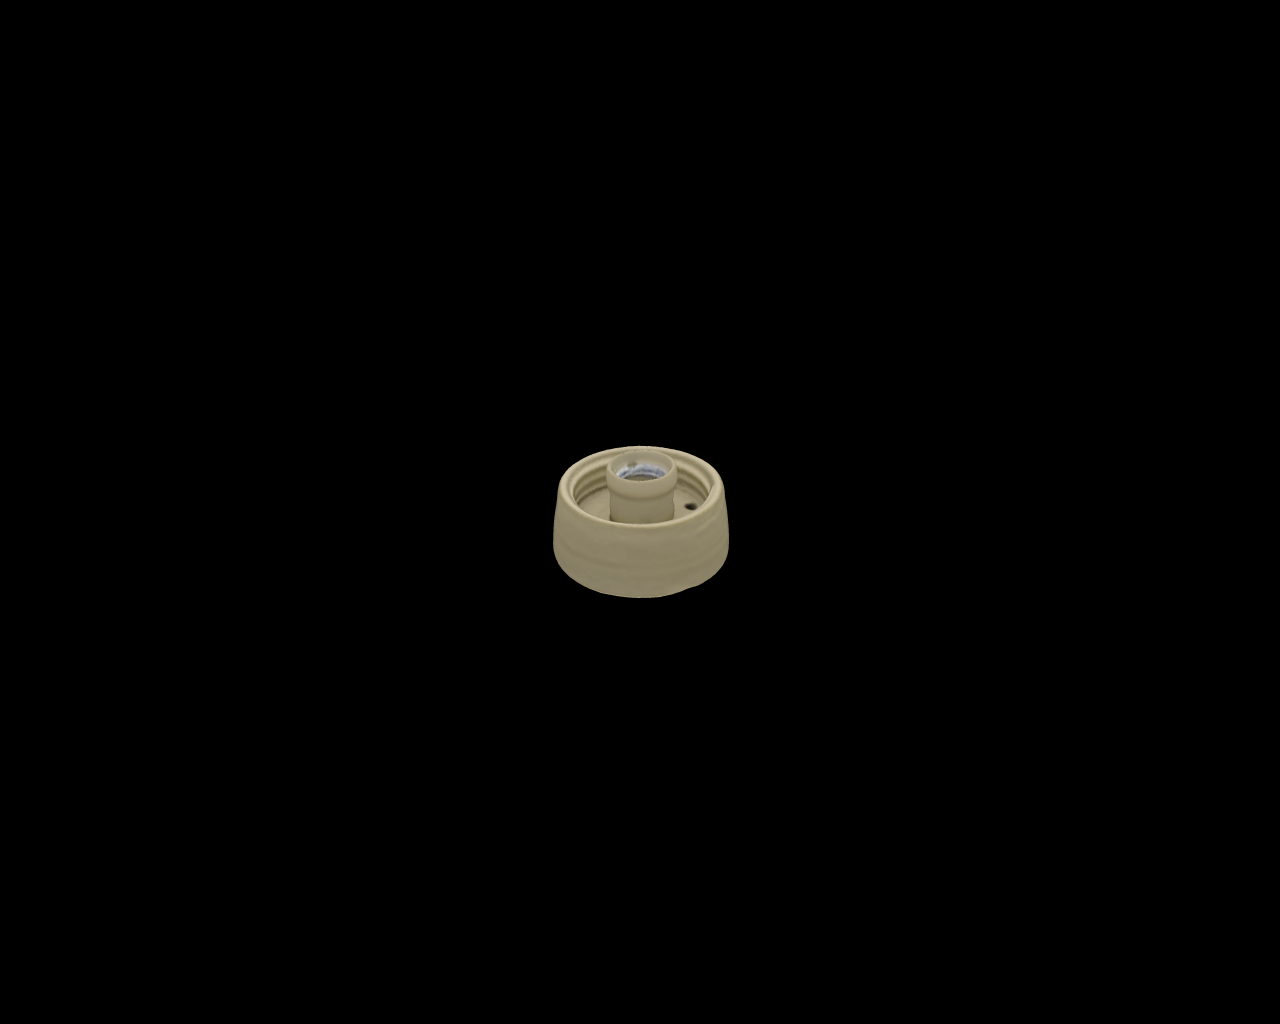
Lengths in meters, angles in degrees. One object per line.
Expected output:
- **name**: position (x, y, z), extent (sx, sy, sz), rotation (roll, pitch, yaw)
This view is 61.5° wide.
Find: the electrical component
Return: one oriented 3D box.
- **electrical component**: position (0.001, -0.003, 0.650), extent (0.108, 0.060, 0.108), rotation (0, 31, 0)
